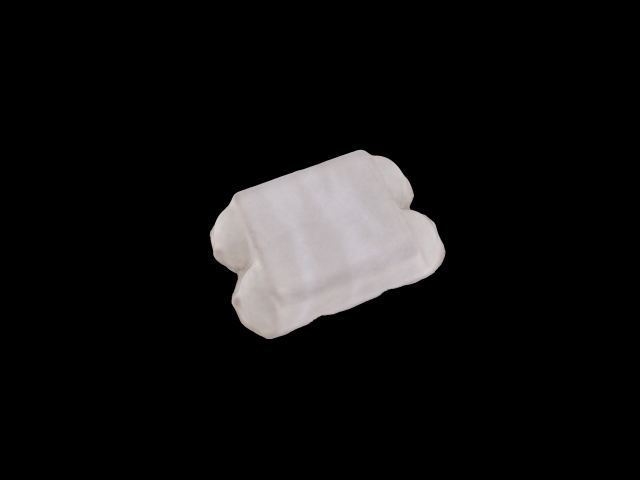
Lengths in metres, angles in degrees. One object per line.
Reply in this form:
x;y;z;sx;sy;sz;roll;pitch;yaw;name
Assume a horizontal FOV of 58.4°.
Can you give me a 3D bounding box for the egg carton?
0.004;0.001;0.400;0.150;0.069;0.107;-21;65;-10;egg carton
